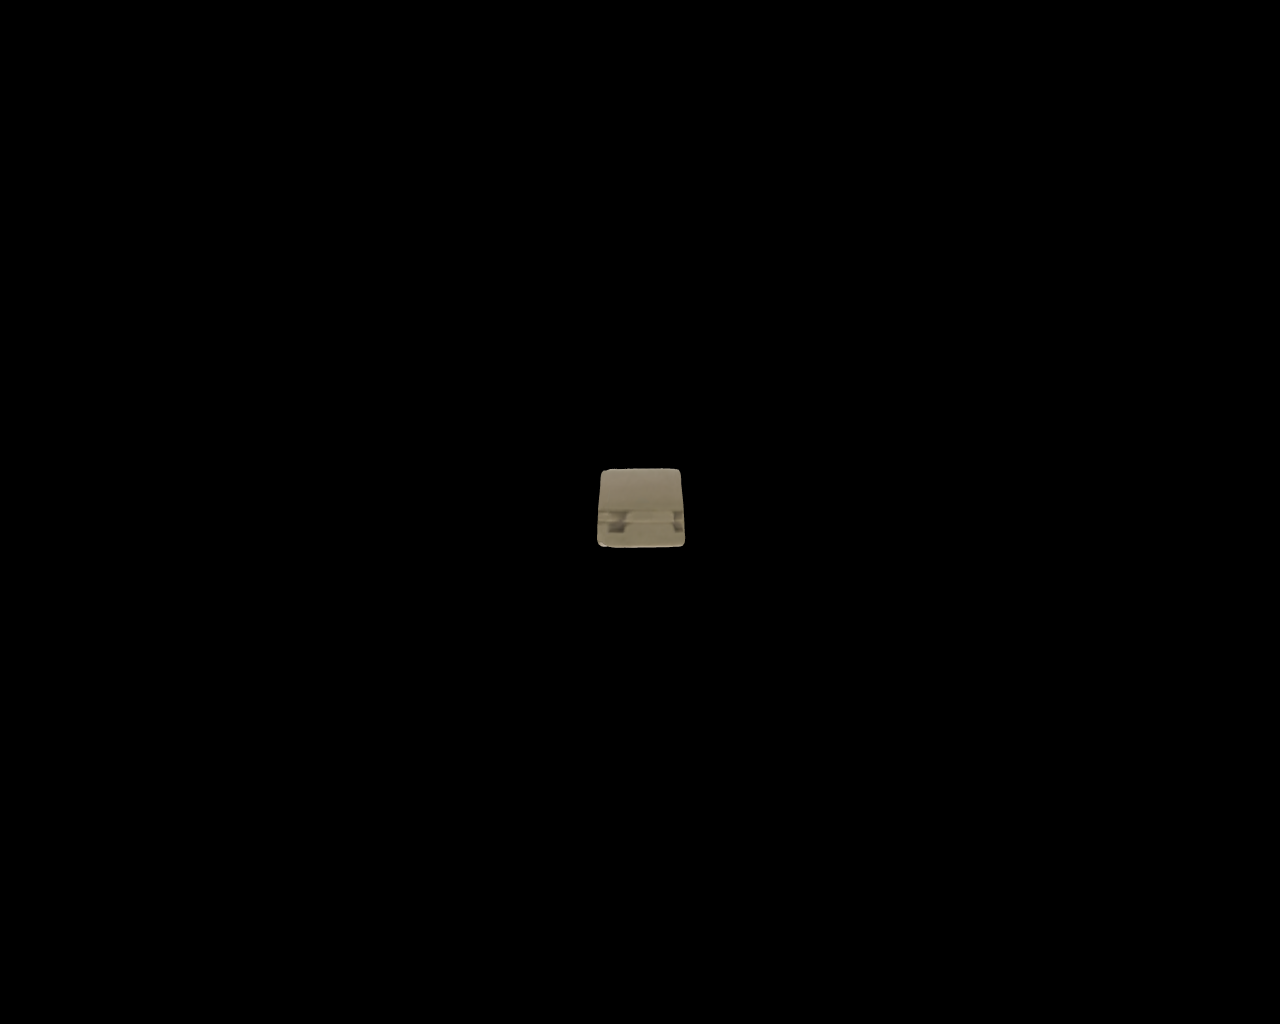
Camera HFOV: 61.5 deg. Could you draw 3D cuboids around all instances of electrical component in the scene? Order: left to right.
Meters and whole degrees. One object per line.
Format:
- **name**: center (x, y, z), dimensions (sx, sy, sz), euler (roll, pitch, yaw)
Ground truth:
- **electrical component**: center (0.001, -0.003, 0.650), dimensions (0.055, 0.047, 0.055), euler (0, 0, 0)
